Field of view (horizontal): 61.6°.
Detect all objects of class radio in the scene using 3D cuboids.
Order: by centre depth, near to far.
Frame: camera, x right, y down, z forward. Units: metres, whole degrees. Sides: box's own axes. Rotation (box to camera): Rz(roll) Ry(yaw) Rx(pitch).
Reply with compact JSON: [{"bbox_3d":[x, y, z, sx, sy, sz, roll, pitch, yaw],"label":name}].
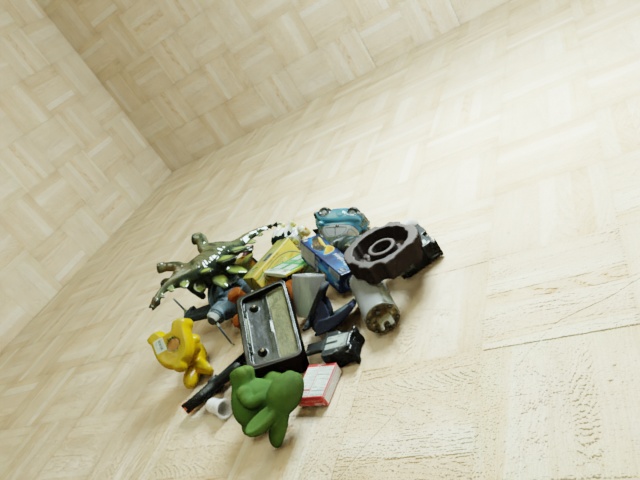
[{"bbox_3d":[-0.114,0.210,1.239,0.131,0.073,0.230,-20,42,0],"label":"radio"}]

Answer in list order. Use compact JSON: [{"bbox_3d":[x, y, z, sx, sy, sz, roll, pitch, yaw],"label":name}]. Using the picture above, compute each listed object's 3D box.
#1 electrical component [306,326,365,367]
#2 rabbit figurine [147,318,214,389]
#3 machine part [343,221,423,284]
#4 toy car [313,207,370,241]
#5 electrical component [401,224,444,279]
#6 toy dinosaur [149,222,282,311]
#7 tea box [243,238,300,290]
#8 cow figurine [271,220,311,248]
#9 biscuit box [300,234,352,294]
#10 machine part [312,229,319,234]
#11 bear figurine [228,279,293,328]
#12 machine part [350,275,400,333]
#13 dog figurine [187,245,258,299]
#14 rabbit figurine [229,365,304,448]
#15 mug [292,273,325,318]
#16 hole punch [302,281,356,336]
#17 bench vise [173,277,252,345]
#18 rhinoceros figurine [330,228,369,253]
[{"bbox_3d":[0.031,0.234,1.141,0.119,0.047,0.075,-24,26,24],"label":"electrical component"},{"bbox_3d":[-0.340,0.294,1.401,0.122,0.173,0.162,-38,69,-5],"label":"rabbit figurine"},{"bbox_3d":[0.143,0.028,1.205,0.179,0.056,0.179,-22,26,11],"label":"machine part"},{"bbox_3d":[0.058,-0.032,1.545,0.162,0.109,0.103,-1,63,25],"label":"toy car"},{"bbox_3d":[0.215,0.023,1.282,0.115,0.058,0.134,-31,24,2],"label":"electrical component"},{"bbox_3d":[-0.302,0.057,1.554,0.199,0.104,0.471,15,43,32],"label":"toy dinosaur"},{"bbox_3d":[-0.128,0.085,1.547,0.068,0.098,0.169,-13,33,54],"label":"tea box"},{"bbox_3d":[-0.099,-0.008,1.715,0.167,0.068,0.098,-1,54,60],"label":"cow figurine"},{"bbox_3d":[0.025,0.058,1.379,0.063,0.059,0.203,-20,36,-26],"label":"biscuit box"},{"bbox_3d":[-0.003,-0.005,1.636,0.084,0.039,0.139,-1,38,39],"label":"machine part"},{"bbox_3d":[-0.121,0.156,1.392,0.196,0.131,0.120,-31,52,19],"label":"bear figurine"},{"bbox_3d":[0.117,0.130,1.186,0.079,0.079,0.243,-33,25,5],"label":"machine part"},{"bbox_3d":[-0.295,0.092,1.671,0.219,0.191,0.108,-47,16,10],"label":"dog figurine"},{"bbox_3d":[-0.103,0.313,1.054,0.170,0.121,0.159,-32,37,42],"label":"rabbit figurine"},{"bbox_3d":[-0.024,0.137,1.329,0.081,0.107,0.109,1,-1,26],"label":"mug"},{"bbox_3d":[0.023,0.164,1.216,0.115,0.092,0.142,-65,-3,4],"label":"hole punch"},{"bbox_3d":[-0.302,0.194,1.532,0.241,0.128,0.224,-19,27,23],"label":"bench vise"},{"bbox_3d":[0.108,0.019,1.412,0.112,0.073,0.190,-35,19,-36],"label":"rhinoceros figurine"}]
